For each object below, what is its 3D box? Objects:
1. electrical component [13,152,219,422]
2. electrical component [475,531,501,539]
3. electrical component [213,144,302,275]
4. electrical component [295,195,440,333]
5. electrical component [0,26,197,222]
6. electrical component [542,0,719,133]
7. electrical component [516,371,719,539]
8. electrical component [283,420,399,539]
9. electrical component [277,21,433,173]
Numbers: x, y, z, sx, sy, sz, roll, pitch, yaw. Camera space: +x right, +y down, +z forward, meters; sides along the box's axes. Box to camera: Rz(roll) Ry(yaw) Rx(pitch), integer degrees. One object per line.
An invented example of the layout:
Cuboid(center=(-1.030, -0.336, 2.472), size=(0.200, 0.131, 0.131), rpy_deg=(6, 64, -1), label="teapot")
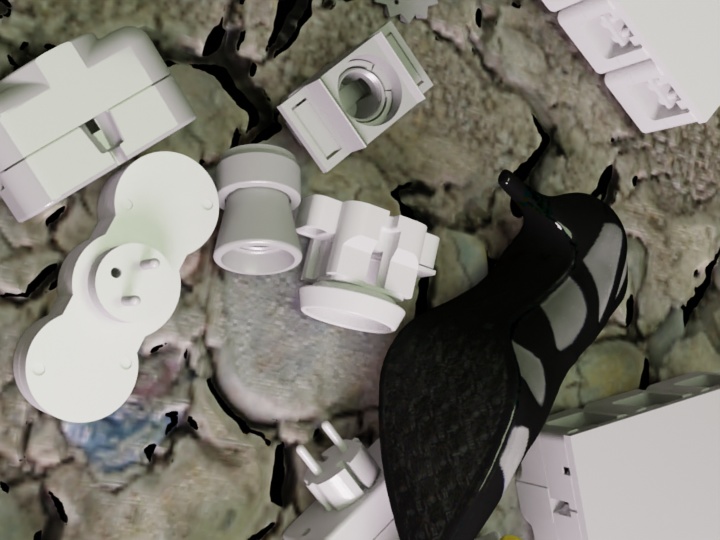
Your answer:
Cuboid(center=(-0.111, 0.007, 0.509), size=(0.052, 0.074, 0.138), rpy_deg=(31, 75, -22), label="electrical component")
Cuboid(center=(0.054, 0.190, 0.592), size=(0.077, 0.065, 0.047), rpy_deg=(-24, 99, 4), label="electrical component")
Cuboid(center=(-0.052, -0.031, 0.550), size=(0.045, 0.045, 0.055), rpy_deg=(9, 66, -26), label="electrical component")
Cuboid(center=(0.000, 0.000, 0.574), size=(0.078, 0.058, 0.057), rpy_deg=(19, 77, -25), label="electrical component")
Cuboid(center=(-0.135, -0.073, 0.512), size=(0.095, 0.054, 0.059), rpy_deg=(-36, 103, -23), label="electrical component")
Cuboid(center=(0.173, -0.170, 0.664), size=(0.150, 0.062, 0.089), rpy_deg=(48, 69, -17), label="electrical component")
Cuboid(center=(0.175, 0.122, 0.652), size=(0.150, 0.062, 0.089), rpy_deg=(-12, 93, -26), label="electrical component")
Cuboid(center=(-0.004, 0.115, 0.571), size=(0.083, 0.047, 0.075), rpy_deg=(-42, 105, -22), label="electrical component")
Cuboid(center=(-0.007, -0.090, 0.570), size=(0.081, 0.064, 0.042), rpy_deg=(-41, 104, -22), label="electrical component")
